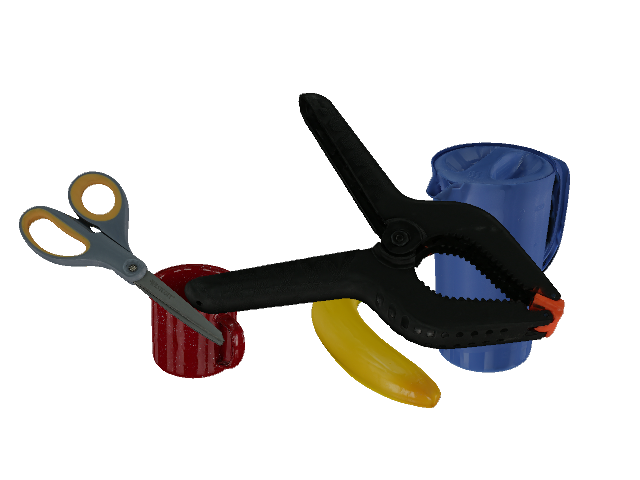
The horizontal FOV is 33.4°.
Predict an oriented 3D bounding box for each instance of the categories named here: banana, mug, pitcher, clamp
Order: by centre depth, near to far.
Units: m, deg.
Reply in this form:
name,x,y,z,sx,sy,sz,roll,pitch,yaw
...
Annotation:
name,x,y,z,sx,sy,sz,roll,pitch,yaw
clamp,0.036,0.013,0.627,0.210,0.164,0.036,29,-25,15
banana,0.033,0.073,0.831,0.069,0.037,0.198,-5,24,-11
mug,-0.113,0.083,1.026,0.117,0.081,0.093,25,33,37
pitcher,0.197,0.018,1.195,0.149,0.243,0.145,4,25,12

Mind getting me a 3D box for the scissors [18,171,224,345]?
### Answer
name,x,y,z,sx,sy,sz,roll,pitch,yaw
scissors,-0.144,0.006,0.844,0.202,0.096,0.016,21,-26,15
